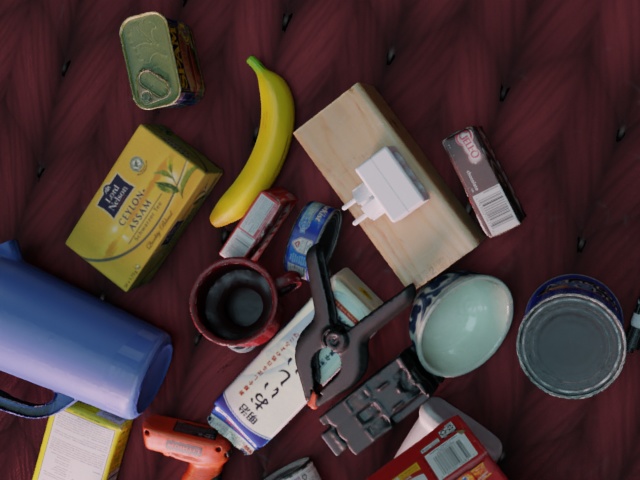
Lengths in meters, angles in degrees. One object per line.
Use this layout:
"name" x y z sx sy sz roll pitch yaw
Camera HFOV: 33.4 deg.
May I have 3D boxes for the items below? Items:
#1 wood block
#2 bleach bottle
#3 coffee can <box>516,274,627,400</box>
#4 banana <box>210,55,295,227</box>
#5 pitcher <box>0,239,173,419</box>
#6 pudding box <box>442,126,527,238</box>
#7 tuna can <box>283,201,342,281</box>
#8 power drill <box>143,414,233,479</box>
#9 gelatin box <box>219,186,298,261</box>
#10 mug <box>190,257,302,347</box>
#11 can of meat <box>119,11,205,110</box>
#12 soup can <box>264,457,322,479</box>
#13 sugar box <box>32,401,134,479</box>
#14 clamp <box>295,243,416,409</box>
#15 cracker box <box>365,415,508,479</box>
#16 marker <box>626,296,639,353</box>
"wood block" 0.076 -0.056 1.127 0.090 0.090 0.206 -37 86 14
"bleach bottle" 0.094 0.301 1.175 0.102 0.068 0.251 34 105 9
"coffee can" 0.253 0.093 1.070 0.103 0.140 0.103 2 96 14
"banana" -0.069 -0.101 1.190 0.070 0.037 0.198 19 100 23
"pitcher" -0.302 0.122 1.228 0.243 0.144 0.149 23 135 8
"pudding box" 0.171 -0.062 1.102 0.039 0.090 0.113 -25 90 17
"tuna can" -0.008 0.001 1.158 0.034 0.086 0.086 21 100 13
"power drill" -0.183 0.301 1.237 0.184 0.057 0.188 11 101 -2
"gelatin box" -0.066 -0.015 1.178 0.030 0.073 0.089 37 103 8
"mug" -0.073 0.064 1.131 0.117 0.081 0.093 -29 76 2
"can of meat" -0.172 -0.196 1.181 0.057 0.083 0.102 -11 93 15
"soup can" -0.017 0.305 1.201 0.069 0.068 0.102 -28 88 16
"sugar box" -0.293 0.282 1.283 0.093 0.048 0.176 21 104 11
"clamp" 0.013 0.090 1.107 0.120 0.039 0.171 33 106 18
"cracker box" 0.130 0.295 1.085 0.164 0.072 0.213 -37 128 1
"marker" 0.340 0.060 1.107 0.020 0.020 0.121 19 100 12
